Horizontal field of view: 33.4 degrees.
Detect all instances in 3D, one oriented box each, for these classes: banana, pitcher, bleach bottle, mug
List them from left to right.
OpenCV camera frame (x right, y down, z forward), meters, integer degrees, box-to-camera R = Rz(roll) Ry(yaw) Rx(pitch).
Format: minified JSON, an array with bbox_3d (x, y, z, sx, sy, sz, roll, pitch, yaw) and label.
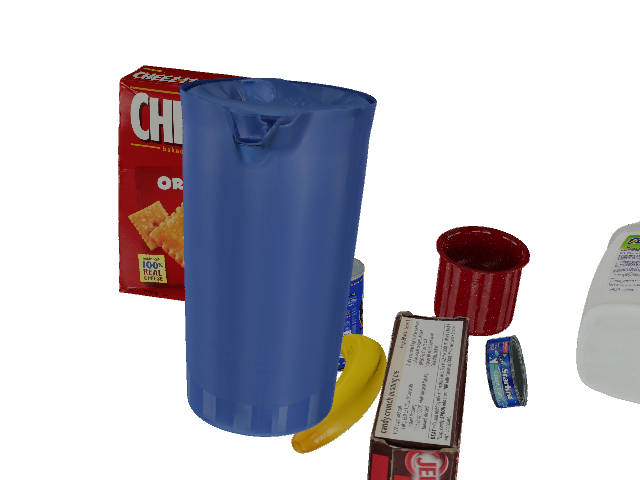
[{"bbox_3d":[-0.034,0.006,0.764,0.148,0.243,0.145,-8,21,-35],"label":"pitcher"},{"bbox_3d":[0.024,0.128,0.946,0.070,0.037,0.197,-27,13,17],"label":"banana"},{"bbox_3d":[0.155,0.037,1.087,0.093,0.081,0.117,-6,31,-16],"label":"mug"},{"bbox_3d":[0.244,0.034,0.747,0.103,0.068,0.250,9,20,19],"label":"bleach bottle"}]

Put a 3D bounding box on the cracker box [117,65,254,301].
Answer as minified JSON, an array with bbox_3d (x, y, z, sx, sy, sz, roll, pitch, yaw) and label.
[{"bbox_3d":[-0.105,-0.046,1.008,0.164,0.214,0.072,8,22,10],"label":"cracker box"}]

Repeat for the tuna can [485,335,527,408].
[{"bbox_3d":[0.224,0.159,1.286,0.034,0.086,0.086,-10,-3,19],"label":"tuna can"}]

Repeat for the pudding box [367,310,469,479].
[{"bbox_3d":[0.042,0.095,0.471,0.039,0.090,0.113,6,25,6],"label":"pudding box"}]

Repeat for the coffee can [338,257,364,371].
[{"bbox_3d":[0.011,0.101,1.511,0.103,0.140,0.103,0,20,0],"label":"coffee can"}]
